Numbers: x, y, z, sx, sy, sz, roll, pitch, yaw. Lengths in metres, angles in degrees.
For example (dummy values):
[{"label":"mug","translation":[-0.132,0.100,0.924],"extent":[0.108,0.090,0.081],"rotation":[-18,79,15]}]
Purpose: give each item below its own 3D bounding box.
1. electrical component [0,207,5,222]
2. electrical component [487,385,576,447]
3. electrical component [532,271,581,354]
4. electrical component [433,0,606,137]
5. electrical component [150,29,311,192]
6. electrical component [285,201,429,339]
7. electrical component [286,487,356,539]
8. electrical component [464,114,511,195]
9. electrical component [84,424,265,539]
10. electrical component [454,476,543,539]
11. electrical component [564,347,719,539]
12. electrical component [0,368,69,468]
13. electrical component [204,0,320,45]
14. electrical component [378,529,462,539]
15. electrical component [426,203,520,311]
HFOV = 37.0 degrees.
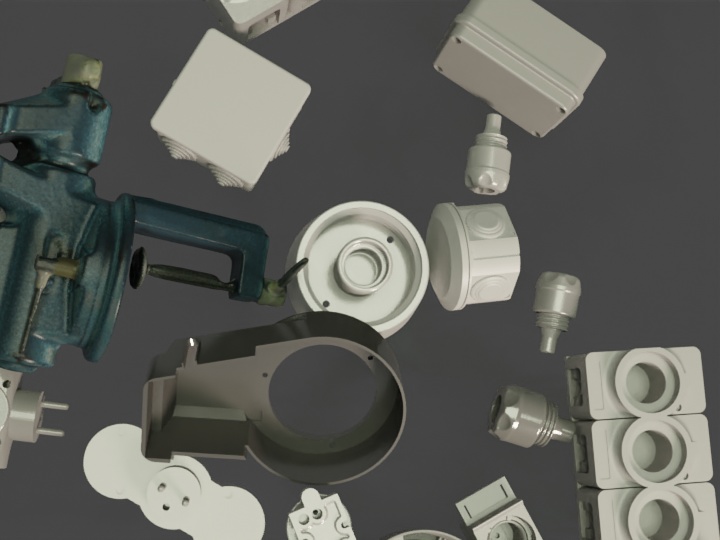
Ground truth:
[{"label":"electrical component","translation":[-0.277,-0.042,0.778],"extent":[0.045,0.045,0.055],"rotation":[-12,84,-9]},{"label":"electrical component","translation":[0.131,0.113,0.812],"extent":[0.062,0.043,0.043],"rotation":[18,80,-7]},{"label":"electrical component","translation":[0.150,0.034,0.830],"extent":[0.035,0.035,0.061],"rotation":[12,83,-6]},{"label":"electrical component","translation":[0.121,-0.162,0.831],"extent":[0.113,0.078,0.057],"rotation":[33,76,-2]},{"label":"electrical component","translation":[-0.097,-0.117,0.810],"extent":[0.100,0.048,0.099],"rotation":[30,79,-3]},{"label":"electrical component","translation":[0.000,0.000,0.801],"extent":[0.108,0.060,0.108],"rotation":[1,82,-7]},{"label":"electrical component","translation":[-0.028,0.187,0.774],"extent":[0.048,0.055,0.066],"rotation":[-22,86,-10]},{"label":"electrical component","translation":[0.101,-0.091,0.841],"extent":[0.035,0.035,0.061],"rotation":[9,79,-6]},{"label":"electrical component","translation":[-0.130,0.156,0.755],"extent":[0.138,0.073,0.052],"rotation":[31,79,-3]},{"label":"electrical component","translation":[0.104,0.195,0.786],"extent":[0.042,0.064,0.081],"rotation":[-27,86,-9]},{"label":"electrical component","translation":[0.212,0.136,0.810],"extent":[0.089,0.061,0.150],"rotation":[-3,83,-8]},{"label":"electrical component","translation":[-0.248,0.101,0.762],"extent":[0.079,0.044,0.077],"rotation":[8,81,-6]},{"label":"electrical component","translation":[-0.056,-0.253,0.828],"extent":[0.150,0.061,0.089],"rotation":[-32,88,-11]},{"label":"electrical component","translation":[0.042,0.234,0.772],"extent":[0.099,0.064,0.099],"rotation":[1,82,-7]},{"label":"electrical component","translation":[0.083,-0.011,0.805],"extent":[0.051,0.080,0.080],"rotation":[-5,83,-13]}]
